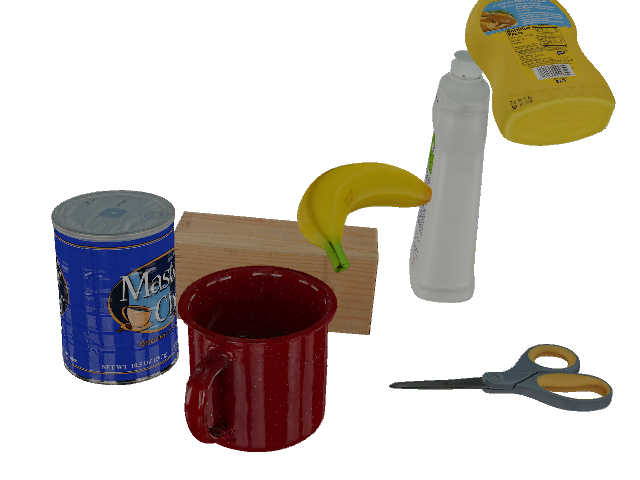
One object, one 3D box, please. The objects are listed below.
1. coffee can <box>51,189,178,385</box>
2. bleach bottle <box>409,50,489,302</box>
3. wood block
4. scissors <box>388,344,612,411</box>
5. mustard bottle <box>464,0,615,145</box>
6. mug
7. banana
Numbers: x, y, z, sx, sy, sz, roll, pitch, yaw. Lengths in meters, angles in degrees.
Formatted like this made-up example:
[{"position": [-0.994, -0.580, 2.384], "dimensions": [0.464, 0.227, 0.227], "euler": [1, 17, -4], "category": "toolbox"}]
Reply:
[{"position": [-0.176, 0.039, 0.926], "dimensions": [0.103, 0.140, 0.103], "euler": [1, 23, -1], "category": "coffee can"}, {"position": [0.135, -0.067, 1.084], "dimensions": [0.068, 0.251, 0.102], "euler": [3, 31, -1], "category": "bleach bottle"}, {"position": [-0.048, 0.033, 1.107], "dimensions": [0.206, 0.091, 0.090], "euler": [5, 20, 0], "category": "wood block"}, {"position": [0.158, 0.116, 0.951], "dimensions": [0.201, 0.016, 0.096], "euler": [8, 27, -3], "category": "scissors"}, {"position": [0.178, -0.169, 0.929], "dimensions": [0.096, 0.191, 0.058], "euler": [-8, -37, -8], "category": "mustard bottle"}, {"position": [-0.042, 0.076, 0.627], "dimensions": [0.093, 0.081, 0.117], "euler": [12, 28, 22], "category": "mug"}, {"position": [0.030, -0.030, 0.848], "dimensions": [0.037, 0.069, 0.197], "euler": [-35, 1, 33], "category": "banana"}]
